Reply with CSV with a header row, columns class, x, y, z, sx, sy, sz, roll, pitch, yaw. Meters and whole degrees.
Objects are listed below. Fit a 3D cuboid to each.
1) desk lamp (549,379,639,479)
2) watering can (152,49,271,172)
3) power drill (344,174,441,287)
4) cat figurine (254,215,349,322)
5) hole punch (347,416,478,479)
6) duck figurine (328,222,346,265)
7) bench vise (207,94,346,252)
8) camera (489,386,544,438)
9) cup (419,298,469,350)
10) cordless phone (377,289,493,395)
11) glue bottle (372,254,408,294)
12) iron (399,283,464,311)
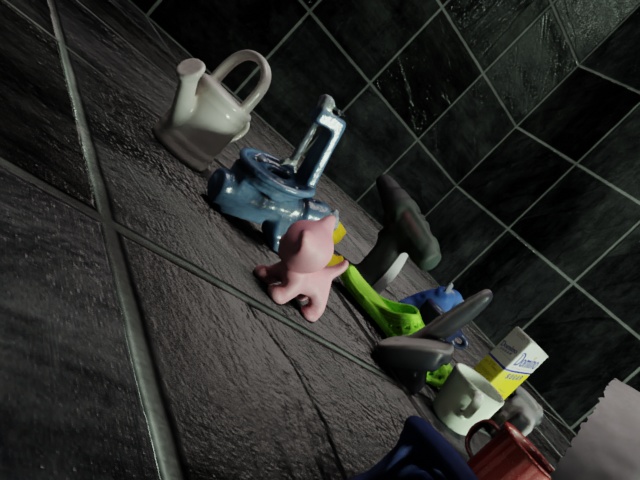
class,x,y,z,sx,sy,sz,roll,pitch,yaw
desk lamp,0.182,0.221,0.333,0.202,0.213,0.118,49,9,30
watering can,-0.154,-0.206,0.860,0.101,0.194,0.173,45,8,5
power drill,0.127,0.001,1.165,0.229,0.208,0.076,50,9,31
cat figurine,-0.011,0.025,0.689,0.128,0.117,0.067,35,12,-48
hole punch,0.085,0.194,0.423,0.108,0.091,0.101,51,10,36
duck figurine,0.009,0.004,1.004,0.105,0.086,0.077,42,9,-18
bench vise,-0.031,-0.098,0.839,0.121,0.219,0.208,50,9,31
camera,0.348,0.311,1.091,0.136,0.100,0.144,48,9,23
cup,0.219,0.185,1.107,0.118,0.095,0.092,45,8,2
cordless phone,0.178,0.132,0.851,0.094,0.185,0.148,46,8,12
glue bottle,0.160,0.040,1.254,0.037,0.173,0.078,39,10,-34
iron,0.267,0.164,1.277,0.118,0.141,0.259,49,9,26
